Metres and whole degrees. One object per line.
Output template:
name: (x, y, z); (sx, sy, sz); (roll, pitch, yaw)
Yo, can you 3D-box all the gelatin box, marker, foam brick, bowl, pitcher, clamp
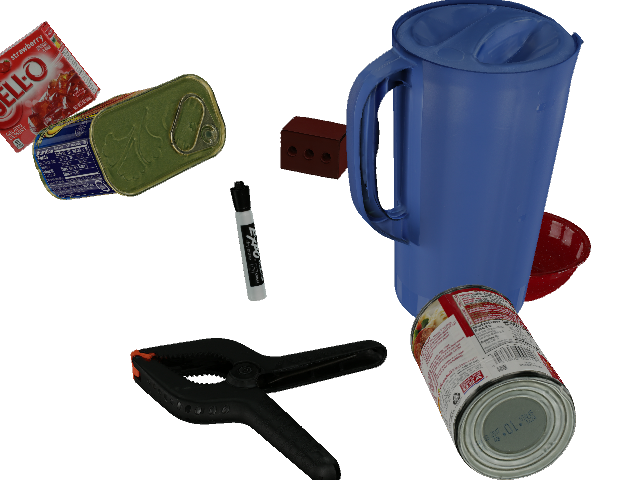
gelatin box: (-0.242, -0.127, 0.892); (0.089, 0.073, 0.030); (-31, 22, 13)
marker: (-0.072, 0.001, 1.059); (0.020, 0.121, 0.020); (-7, 16, 2)
foam brick: (-0.005, -0.114, 1.301); (0.078, 0.053, 0.051); (11, 31, 17)
bowl: (0.212, 0.021, 1.173); (0.162, 0.055, 0.162); (-1, 28, 0)
pitcher: (0.106, -0.050, 0.815); (0.149, 0.243, 0.144); (11, 35, 14)
clamp: (-0.053, 0.116, 0.880); (0.210, 0.036, 0.164); (13, 33, 19)

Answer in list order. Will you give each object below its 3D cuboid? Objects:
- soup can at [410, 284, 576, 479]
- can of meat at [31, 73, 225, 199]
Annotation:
soup can: (0.095, 0.077, 0.600); (0.068, 0.068, 0.102); (0, 24, -9)
can of meat: (-0.129, -0.067, 0.707); (0.084, 0.057, 0.101); (-4, 22, 47)
